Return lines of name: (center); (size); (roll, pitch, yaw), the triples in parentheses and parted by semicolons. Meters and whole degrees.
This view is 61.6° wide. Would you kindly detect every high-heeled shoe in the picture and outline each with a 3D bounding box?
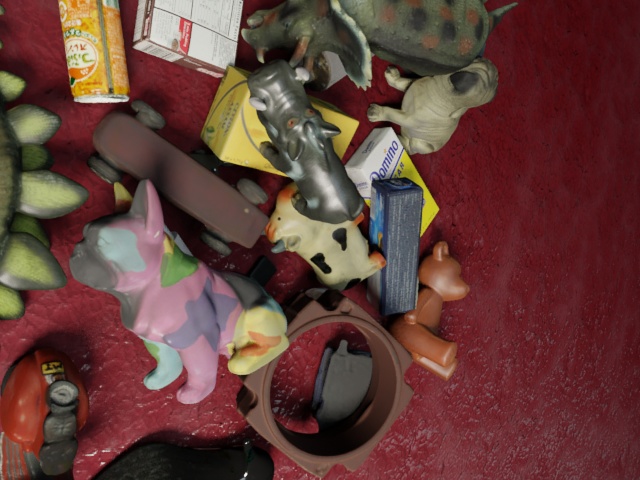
high-heeled shoe: (-0.170, 0.305, 0.640); (0.249, 0.086, 0.145); (-15, 137, -21)

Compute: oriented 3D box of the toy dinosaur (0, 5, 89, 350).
toy dinosaur: (-0.310, -0.005, 0.437); (0.198, 0.105, 0.471); (18, 86, -44)

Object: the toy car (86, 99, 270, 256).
toy car: (-0.147, -0.062, 0.580); (0.202, 0.053, 0.089); (35, 80, -19)

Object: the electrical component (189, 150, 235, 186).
electrical component: (-0.141, -0.074, 0.631); (0.094, 0.021, 0.063); (-7, 99, -40)

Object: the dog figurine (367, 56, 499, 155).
dog figurine: (0.193, -0.192, 0.803); (0.172, 0.191, 0.121); (23, 80, -42)

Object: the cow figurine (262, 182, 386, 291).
cow figurine: (-0.001, -0.002, 0.718); (0.127, 0.086, 0.194); (-40, 133, -9)

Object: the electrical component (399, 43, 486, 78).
electrical component: (0.178, -0.291, 0.815); (0.115, 0.134, 0.058); (22, 80, -39)

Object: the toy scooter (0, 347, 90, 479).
toy scooter: (-0.249, 0.197, 0.493); (0.075, 0.135, 0.183); (4, 91, -40)

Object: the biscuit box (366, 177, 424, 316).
biscuit box: (0.110, 0.010, 0.803); (0.063, 0.059, 0.202); (-8, 115, -19)

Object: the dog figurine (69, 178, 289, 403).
dog figurine: (-0.135, 0.039, 0.537); (0.191, 0.109, 0.219); (-24, 109, -35)

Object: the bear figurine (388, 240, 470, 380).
bear figurine: (0.200, 0.110, 0.893); (0.196, 0.132, 0.120); (-53, 152, -19)

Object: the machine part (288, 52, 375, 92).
machine part: (0.038, -0.273, 0.731); (0.243, 0.079, 0.079); (-41, 120, -30)

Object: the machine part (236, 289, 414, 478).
machine part: (0.007, 0.182, 0.698); (0.201, 0.087, 0.201); (44, 79, -13)

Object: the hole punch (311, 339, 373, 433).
hole punch: (0.046, 0.219, 0.803); (0.116, 0.092, 0.142); (14, 88, -16)

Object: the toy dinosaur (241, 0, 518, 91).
toy dinosaur: (0.119, -0.260, 0.648); (0.405, 0.131, 0.192); (-1, 79, -24)

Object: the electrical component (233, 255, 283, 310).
electrical component: (-0.087, 0.076, 0.681); (0.119, 0.048, 0.074); (-50, 124, -24)

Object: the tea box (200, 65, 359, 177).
tea box: (-0.047, -0.134, 0.657); (0.169, 0.068, 0.098); (7, 117, -40)

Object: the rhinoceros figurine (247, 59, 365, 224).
rhinoceros figurine: (-0.018, -0.097, 0.572); (0.073, 0.112, 0.190); (-32, 117, -6)
